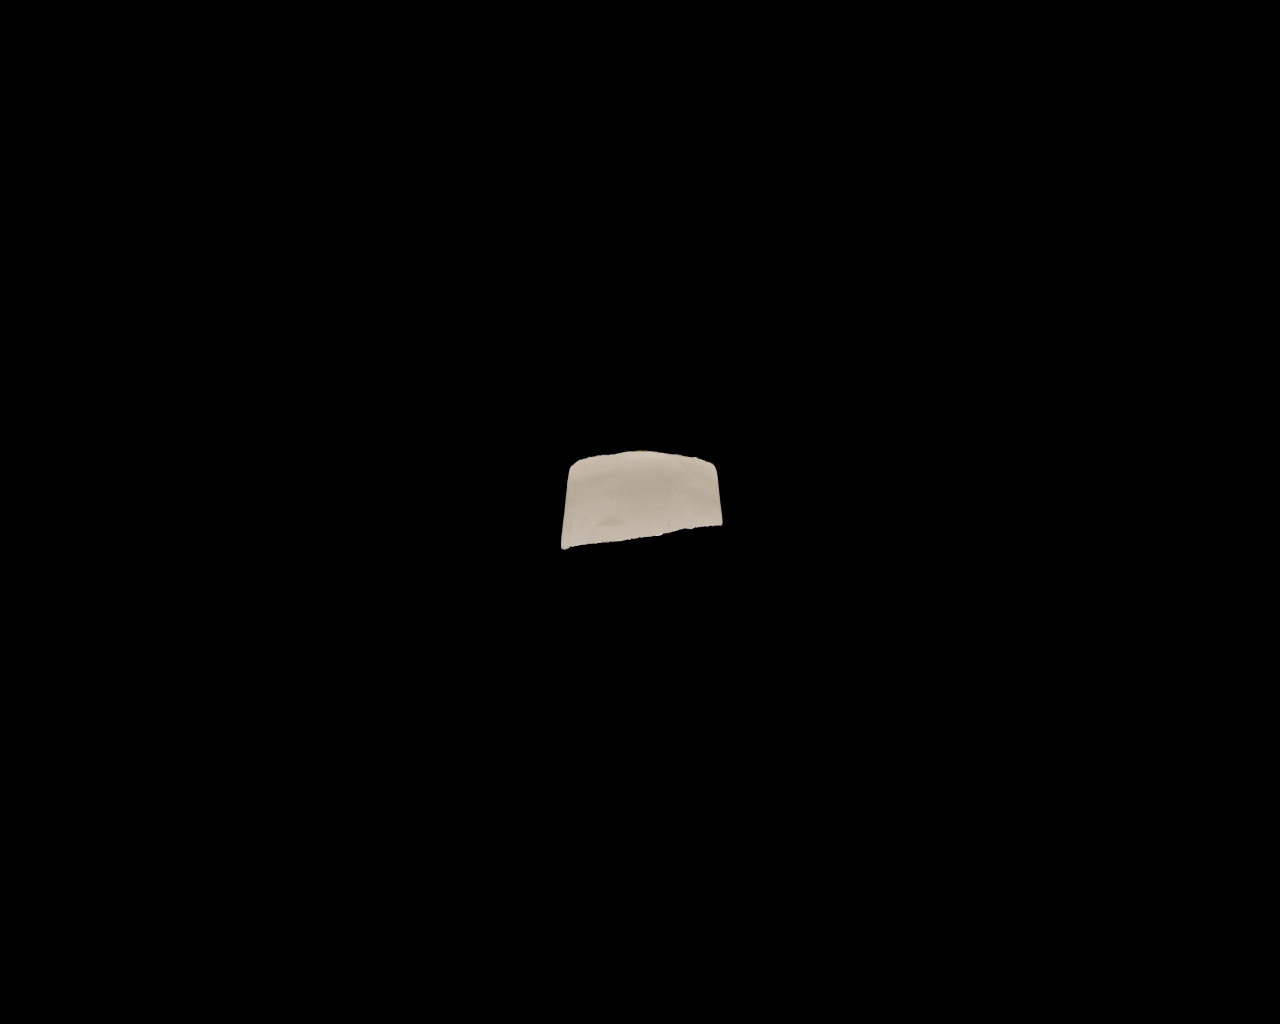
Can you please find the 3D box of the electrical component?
[{"bbox_3d":[0.001,-0.003,0.650,0.099,0.064,0.099,0,-11,0],"label":"electrical component"}]
